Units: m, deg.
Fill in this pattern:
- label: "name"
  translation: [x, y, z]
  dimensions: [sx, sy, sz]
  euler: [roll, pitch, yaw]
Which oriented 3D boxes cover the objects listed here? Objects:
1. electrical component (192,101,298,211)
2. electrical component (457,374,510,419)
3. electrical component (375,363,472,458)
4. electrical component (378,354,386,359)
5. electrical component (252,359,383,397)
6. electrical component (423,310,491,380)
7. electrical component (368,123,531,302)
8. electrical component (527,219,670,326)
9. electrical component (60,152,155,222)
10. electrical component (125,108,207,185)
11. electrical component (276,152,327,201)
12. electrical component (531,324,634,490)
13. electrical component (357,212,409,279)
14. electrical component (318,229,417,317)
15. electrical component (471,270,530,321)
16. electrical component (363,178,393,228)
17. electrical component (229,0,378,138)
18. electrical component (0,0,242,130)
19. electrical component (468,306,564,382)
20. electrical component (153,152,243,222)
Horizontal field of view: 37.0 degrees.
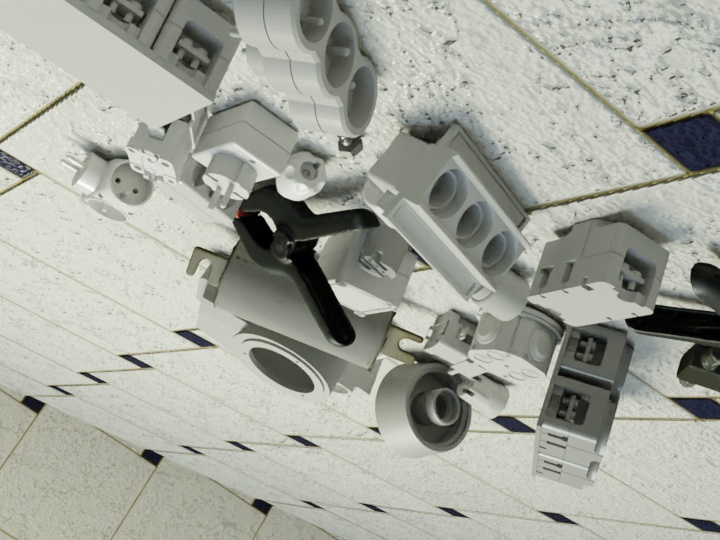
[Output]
- label: "electrical component"
  translation: [-0.094, -0.079, 0.813]
  dimensions: [0.047, 0.076, 0.066]
  euler: [34, 157, -30]
- label: "electrical component"
  translation: [0.135, 0.136, 1.187]
  dimensions: [0.046, 0.040, 0.040]
  euler: [34, 157, -16]
- label: "electrical component"
  translation: [0.077, 0.154, 1.201]
  dimensions: [0.108, 0.108, 0.060]
  euler: [33, 151, -28]
- label: "electrical component"
  translation: [0.004, 0.071, 1.149]
  dimensions: [0.062, 0.043, 0.043]
  euler: [6, 155, 40]
- label: "electrical component"
  translation: [-0.060, 0.104, 1.268]
  dimensions: [0.150, 0.061, 0.089]
  euler: [1, 152, 44]
- label: "electrical component"
  translation: [0.100, 0.072, 1.055]
  dimensions: [0.064, 0.042, 0.081]
  euler: [29, 158, -9]
- label: "electrical component"
  translation: [0.063, -0.042, 0.763]
  dimensions: [0.063, 0.078, 0.121]
  euler: [33, 173, 44]
- label: "electrical component"
  translation: [0.172, 0.001, 0.777]
  dimensions: [0.050, 0.055, 0.089]
  euler: [30, 159, -21]
- label: "electrical component"
  translation: [-0.241, -0.083, 0.999]
  dimensions: [0.079, 0.044, 0.077]
  euler: [32, 157, -26]
- label: "electrical component"
  translation: [-0.149, -0.103, 0.825]
  dimensions: [0.042, 0.063, 0.081]
  euler: [21, 160, 4]
- label: "electrical component"
  translation: [-0.051, -0.071, 0.851]
  dimensions: [0.035, 0.035, 0.061]
  euler: [28, 162, -17]
- label: "electrical component"
  translation: [0.206, 0.130, 1.002]
  dimensions: [0.060, 0.105, 0.186]
  euler: [16, 159, 14]
- label: "electrical component"
  translation: [0.022, -0.021, 0.888]
  dimensions: [0.040, 0.046, 0.040]
  euler: [19, 160, 7]
- label: "electrical component"
  translation: [0.000, 0.000, 0.953]
  dimensions: [0.062, 0.061, 0.096]
  euler: [27, 165, -18]
- label: "electrical component"
  translation: [0.106, 0.011, 0.893]
  dimensions: [0.078, 0.040, 0.040]
  euler: [32, 158, -26]
- label: "electrical component"
  translation: [0.035, -0.048, 0.813]
  dimensions: [0.040, 0.040, 0.078]
  euler: [5, 155, 38]
- label: "electrical component"
  translation: [-0.045, -0.135, 0.655]
  dimensions: [0.074, 0.052, 0.138]
  euler: [12, 158, 24]
- label: "electrical component"
  translation: [-0.162, -0.163, 0.686]
  dimensions: [0.150, 0.061, 0.089]
  euler: [33, 157, -28]
- label: "electrical component"
  translation: [0.141, 0.065, 0.981]
  dimensions: [0.080, 0.051, 0.080]
  euler: [19, 160, 7]
- label: "electrical component"
  translation: [-0.145, -0.076, 0.914]
  dimensions: [0.077, 0.047, 0.066]
  euler: [2, 152, 43]
